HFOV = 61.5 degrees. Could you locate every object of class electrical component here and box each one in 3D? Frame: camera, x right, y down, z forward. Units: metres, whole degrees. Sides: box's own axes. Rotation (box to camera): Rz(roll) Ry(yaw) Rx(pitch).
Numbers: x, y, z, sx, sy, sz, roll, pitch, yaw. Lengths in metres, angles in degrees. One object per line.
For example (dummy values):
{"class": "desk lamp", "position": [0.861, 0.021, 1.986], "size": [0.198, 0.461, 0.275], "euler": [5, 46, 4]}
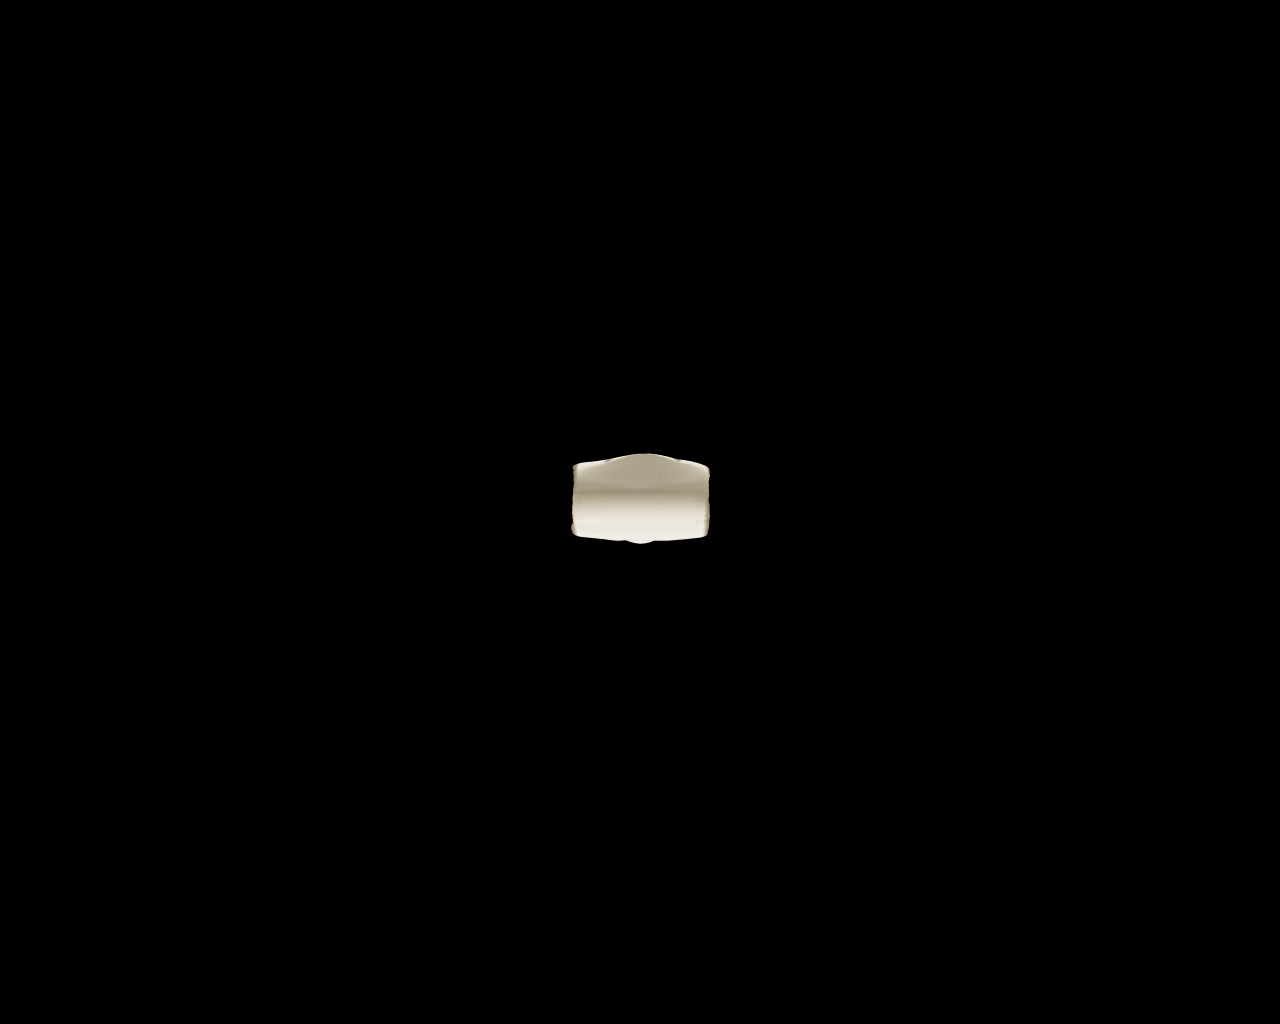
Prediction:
{"class": "electrical component", "position": [0.001, -0.003, 0.650], "size": [0.077, 0.043, 0.079], "euler": [0, -15, 0]}
